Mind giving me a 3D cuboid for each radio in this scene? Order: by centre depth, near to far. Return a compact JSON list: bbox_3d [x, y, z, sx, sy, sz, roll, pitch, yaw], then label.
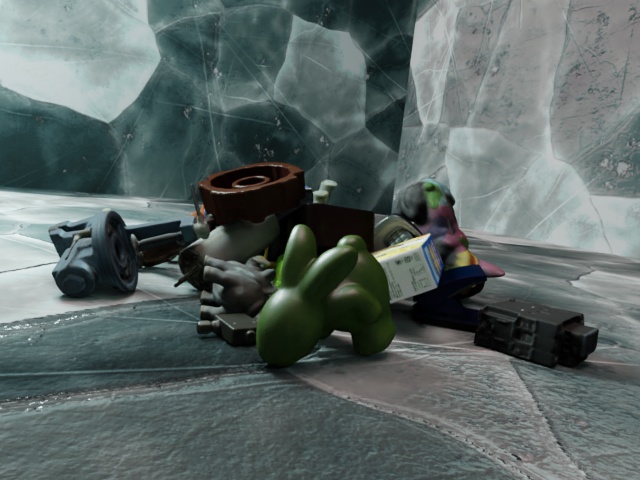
[{"bbox_3d":[-0.002,-0.003,0.946,0.131,0.073,0.229,7,-10,-20],"label":"radio"}]

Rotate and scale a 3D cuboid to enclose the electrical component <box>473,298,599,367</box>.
[{"bbox_3d":[0.290,0.121,0.711,0.134,0.058,0.115,11,10,38],"label":"electrical component"}]

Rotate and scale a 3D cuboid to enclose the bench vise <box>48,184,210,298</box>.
[{"bbox_3d":[-0.283,0.002,0.805,0.241,0.128,0.224,-13,16,-2],"label":"bench vise"}]

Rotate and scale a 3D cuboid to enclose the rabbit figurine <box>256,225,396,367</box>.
[{"bbox_3d":[0.004,0.070,0.583,0.121,0.158,0.170,22,29,30],"label":"rabbit figurine"}]

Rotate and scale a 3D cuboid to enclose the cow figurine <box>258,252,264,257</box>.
[{"bbox_3d":[-0.163,-0.003,1.208,0.167,0.098,0.068,12,-28,-3],"label":"cow figurine"}]

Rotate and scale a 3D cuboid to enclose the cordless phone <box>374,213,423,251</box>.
[{"bbox_3d":[0.144,0.059,0.968,0.088,0.146,0.184,12,41,-52],"label":"cordless phone"}]

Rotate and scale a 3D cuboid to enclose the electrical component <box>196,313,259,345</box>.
[{"bbox_3d":[-0.094,0.104,0.626,0.094,0.021,0.063,3,8,-32],"label":"electrical component"}]

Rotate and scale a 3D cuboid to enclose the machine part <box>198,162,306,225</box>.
[{"bbox_3d":[-0.111,-0.082,0.894,0.179,0.056,0.179,-7,23,3],"label":"machine part"}]

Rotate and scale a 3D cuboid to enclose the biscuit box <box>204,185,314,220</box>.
[{"bbox_3d":[-0.117,-0.067,1.017,0.203,0.062,0.059,-4,14,-12],"label":"biscuit box"}]

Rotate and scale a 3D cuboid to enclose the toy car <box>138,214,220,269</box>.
[{"bbox_3d":[-0.249,0.007,0.926,0.202,0.053,0.089,-20,2,35],"label":"toy car"}]

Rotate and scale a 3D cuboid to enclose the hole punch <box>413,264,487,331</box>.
[{"bbox_3d":[0.201,0.083,0.829,0.116,0.092,0.142,4,9,10],"label":"hole punch"}]

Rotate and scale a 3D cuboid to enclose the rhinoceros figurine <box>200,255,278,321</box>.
[{"bbox_3d":[-0.111,0.062,0.754,0.112,0.073,0.190,5,7,-4],"label":"rhinoceros figurine"}]

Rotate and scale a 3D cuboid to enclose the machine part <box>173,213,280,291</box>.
[{"bbox_3d":[-0.144,0.010,0.879,0.079,0.079,0.243,11,35,34],"label":"machine part"}]

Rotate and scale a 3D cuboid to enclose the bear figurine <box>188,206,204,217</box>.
[{"bbox_3d":[-0.275,-0.040,1.258,0.120,0.132,0.196,28,5,13],"label":"bear figurine"}]

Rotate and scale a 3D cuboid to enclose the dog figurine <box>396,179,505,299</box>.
[{"bbox_3d":[0.245,0.004,1.011,0.108,0.191,0.219,-16,34,-26],"label":"dog figurine"}]

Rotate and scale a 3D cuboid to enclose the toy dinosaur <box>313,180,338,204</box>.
[{"bbox_3d":[-0.066,-0.040,1.304,0.405,0.192,0.131,-1,23,-5],"label":"toy dinosaur"}]
